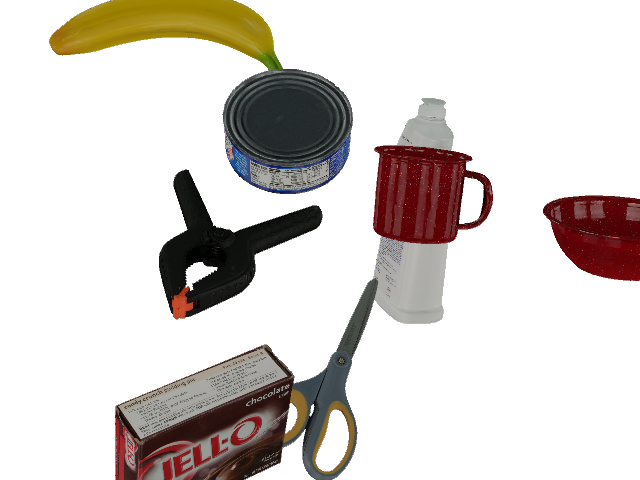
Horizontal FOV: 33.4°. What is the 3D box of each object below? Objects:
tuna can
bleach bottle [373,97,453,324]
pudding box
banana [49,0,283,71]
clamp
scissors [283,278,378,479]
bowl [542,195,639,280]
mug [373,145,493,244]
[{"bbox_3d":[-0.022,-0.073,0.713,0.086,0.086,0.034,0,-36,-2],"label":"tuna can"},{"bbox_3d":[0.115,-0.037,1.232,0.068,0.251,0.103,-1,22,-23],"label":"bleach bottle"},{"bbox_3d":[-0.075,0.125,0.683,0.113,0.090,0.039,-22,51,-31],"label":"pudding box"},{"bbox_3d":[-0.125,-0.179,0.897,0.198,0.069,0.037,5,-34,-1],"label":"banana"},{"bbox_3d":[-0.110,0.001,1.068,0.165,0.036,0.209,19,39,15],"label":"clamp"},{"bbox_3d":[-0.003,0.109,0.916,0.096,0.201,0.016,11,-36,-6],"label":"scissors"},{"bbox_3d":[0.304,0.000,1.075,0.162,0.055,0.162,2,17,-1],"label":"bowl"},{"bbox_3d":[0.105,-0.042,1.012,0.117,0.081,0.093,8,12,15],"label":"mug"}]
